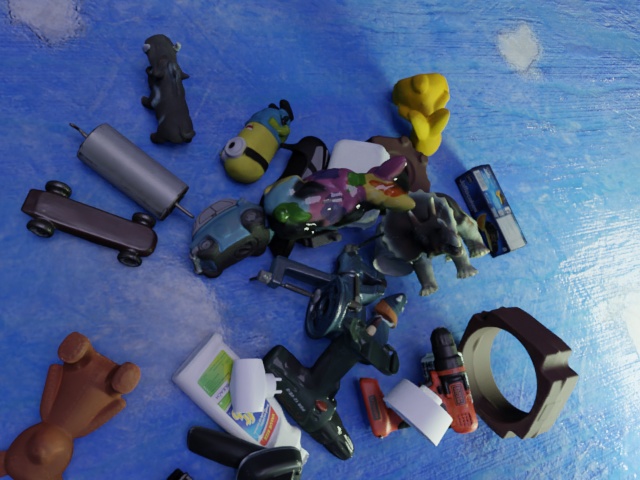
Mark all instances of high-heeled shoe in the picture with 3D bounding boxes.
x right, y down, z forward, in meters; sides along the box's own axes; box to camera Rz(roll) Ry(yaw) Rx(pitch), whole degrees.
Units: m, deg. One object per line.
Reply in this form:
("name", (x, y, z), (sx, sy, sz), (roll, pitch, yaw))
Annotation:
("high-heeled shoe", (-0.036, -0.078, 1.021), (0.145, 0.086, 0.248), (6, 89, -55))

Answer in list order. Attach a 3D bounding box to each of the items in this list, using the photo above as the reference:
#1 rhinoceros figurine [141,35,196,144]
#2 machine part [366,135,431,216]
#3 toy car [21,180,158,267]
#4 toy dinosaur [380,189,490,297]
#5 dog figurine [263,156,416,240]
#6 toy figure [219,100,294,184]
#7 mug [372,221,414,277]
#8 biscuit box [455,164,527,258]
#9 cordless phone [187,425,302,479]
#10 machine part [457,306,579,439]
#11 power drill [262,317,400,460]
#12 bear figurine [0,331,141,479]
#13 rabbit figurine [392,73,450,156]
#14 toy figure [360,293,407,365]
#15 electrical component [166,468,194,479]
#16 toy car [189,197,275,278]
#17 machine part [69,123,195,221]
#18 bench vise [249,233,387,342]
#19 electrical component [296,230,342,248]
("rhinoceros figurine", (-0.268, -0.257, 0.933), (0.073, 0.112, 0.190), (-10, 86, -25))
("machine part", (0.147, -0.134, 1.112), (0.179, 0.056, 0.179), (7, 72, -21))
("toy car", (-0.358, -0.023, 0.848), (0.202, 0.053, 0.089), (20, 62, -22))
("toy dinosaur", (0.224, -0.027, 1.017), (0.192, 0.131, 0.405), (65, 25, -8))
("dog figurine", (0.041, -0.071, 0.874), (0.191, 0.219, 0.108), (-16, 95, -53))
("toy figure", (-0.110, -0.183, 0.998), (0.089, 0.082, 0.180), (41, 60, -5))
("mug", (0.142, 0.001, 1.050), (0.109, 0.081, 0.107), (39, 49, -31))
("biscuit box", (0.377, -0.065, 1.190), (0.059, 0.063, 0.202), (-20, 82, -28))
("cordless phone", (-0.125, 0.363, 0.818), (0.184, 0.146, 0.089), (16, 26, 13))
("machine part", (0.350, 0.239, 0.984), (0.087, 0.200, 0.202), (-3, 30, -32))
("power drill", (0.030, 0.234, 0.873), (0.232, 0.207, 0.086), (45, 28, -6))
("bear figurine", (-0.349, 0.241, 0.728), (0.120, 0.132, 0.196), (35, 57, -6))
("rabbit figurine", (0.227, -0.262, 1.141), (0.122, 0.162, 0.173), (-5, 104, 0))
("toy figure", (0.112, 0.157, 0.998), (0.058, 0.064, 0.154), (34, 64, 2))
("electrical component", (-0.179, 0.392, 0.786), (0.119, 0.075, 0.048), (50, 60, -6))
("toy car", (-0.160, -0.014, 0.918), (0.162, 0.109, 0.103), (-31, 63, -18))
("machine part", (-0.307, -0.111, 0.887), (0.243, 0.079, 0.079), (37, 62, -8))
("bench vise", (0.005, 0.080, 0.946), (0.240, 0.129, 0.223), (22, 63, -22))
("electrical component", (-0.002, -0.003, 0.982), (0.063, 0.094, 0.021), (-18, 103, -29))
